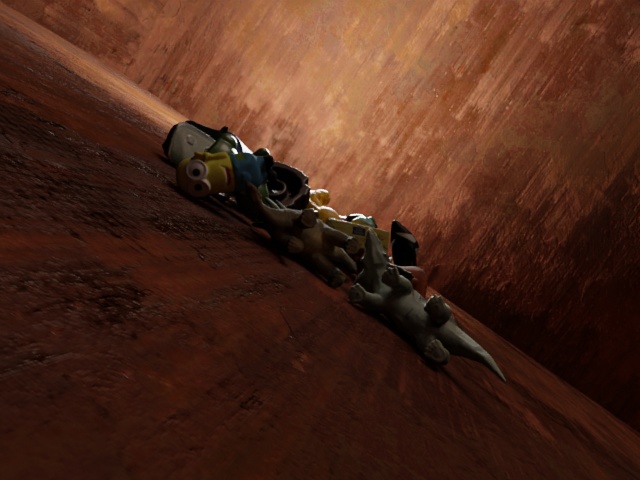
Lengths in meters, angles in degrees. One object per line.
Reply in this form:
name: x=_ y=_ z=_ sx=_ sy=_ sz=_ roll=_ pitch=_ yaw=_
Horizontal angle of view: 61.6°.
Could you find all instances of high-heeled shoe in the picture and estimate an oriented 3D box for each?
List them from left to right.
high-heeled shoe: x=0.232 y=0.076 z=1.521 sx=0.145 sy=0.086 sz=0.248 roll=-35 pitch=101 yaw=-54

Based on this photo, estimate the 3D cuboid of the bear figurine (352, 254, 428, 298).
bear figurine: x=0.172 y=0.107 z=1.370 sx=0.196 sy=0.131 sz=0.120 roll=12 pitch=2 yaw=-16

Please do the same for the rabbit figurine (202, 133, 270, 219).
rabbit figurine: x=-0.170 y=-0.125 z=1.114 sx=0.170 sy=0.159 sz=0.121 roll=43 pitch=-8 yaw=-18

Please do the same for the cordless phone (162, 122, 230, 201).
cordless phone: x=-0.275 y=-0.166 z=1.210 sx=0.146 sy=0.089 sz=0.184 roll=30 pitch=26 yaw=-46

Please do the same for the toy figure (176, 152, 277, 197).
toy figure: x=-0.176 y=-0.121 z=1.005 sx=0.180 sy=0.082 sz=0.089 roll=-12 pitch=-6 yaw=-23

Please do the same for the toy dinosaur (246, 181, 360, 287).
toy dinosaur: x=-0.014 y=0.003 z=1.108 sx=0.199 sy=0.105 sz=0.470 roll=34 pitch=-5 yaw=43

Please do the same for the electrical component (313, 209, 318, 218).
electrical component: x=-0.017 y=-0.037 z=1.474 sx=0.021 sy=0.093 sz=0.063 roll=-7 pitch=16 yaw=-18

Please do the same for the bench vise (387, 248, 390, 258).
bench vise: x=0.127 y=0.030 z=1.558 sx=0.240 sy=0.129 sz=0.224 roll=46 pitch=10 yaw=-28

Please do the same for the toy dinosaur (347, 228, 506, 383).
toy dinosaur: x=0.193 y=0.147 z=1.053 sx=0.405 sy=0.131 sz=0.192 roll=44 pitch=9 yaw=26

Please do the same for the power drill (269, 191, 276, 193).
power drill: x=-0.063 y=-0.049 z=1.373 sx=0.231 sy=0.086 sz=0.207 roll=41 pitch=4 yaw=-43

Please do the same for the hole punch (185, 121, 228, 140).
hole punch: x=-0.301 y=-0.234 z=1.354 sx=0.116 sy=0.142 sz=0.092 roll=21 pitch=5 yaw=-16

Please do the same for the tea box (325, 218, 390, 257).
tea box: x=0.087 y=0.004 z=1.413 sx=0.170 sy=0.068 sz=0.098 roll=12 pitch=-21 yaw=-13

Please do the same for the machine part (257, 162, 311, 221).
machine part: x=-0.111 y=-0.113 z=1.269 sx=0.180 sy=0.179 sz=0.056 roll=37 pitch=-36 yaw=28

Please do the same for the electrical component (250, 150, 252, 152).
electrical component: x=-0.242 y=-0.231 z=1.718 sx=0.058 sy=0.115 sz=0.134 roll=42 pitch=8 yaw=30

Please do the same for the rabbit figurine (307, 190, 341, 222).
rabbit figurine: x=-0.011 y=-0.085 z=1.564 sx=0.162 sy=0.122 sz=0.173 roll=21 pitch=12 yaw=-47

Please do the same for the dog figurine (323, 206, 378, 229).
dog figurine: x=0.063 y=-0.057 z=1.754 sx=0.219 sy=0.191 sz=0.108 roll=54 pitch=20 yaw=24
